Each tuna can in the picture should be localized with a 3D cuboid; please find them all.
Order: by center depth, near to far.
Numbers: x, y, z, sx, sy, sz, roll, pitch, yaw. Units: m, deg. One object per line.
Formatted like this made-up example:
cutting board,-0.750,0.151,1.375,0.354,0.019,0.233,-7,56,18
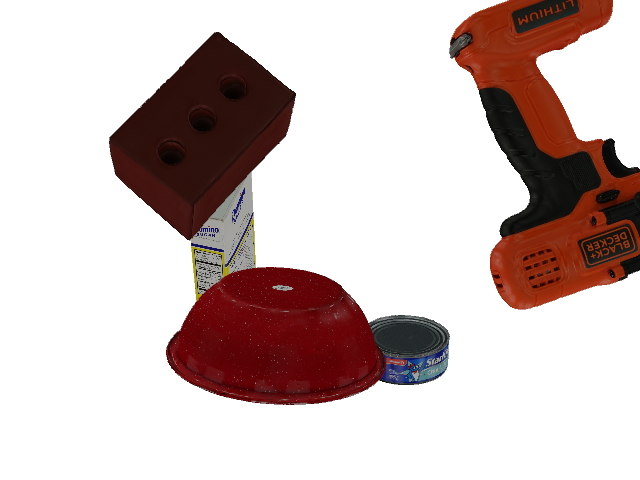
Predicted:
tuna can,0.081,0.105,1.031,0.086,0.034,0.086,-1,22,0

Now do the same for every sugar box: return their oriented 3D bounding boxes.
sugar box,-0.104,0.012,1.148,0.048,0.176,0.093,9,42,13

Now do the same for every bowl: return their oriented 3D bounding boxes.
bowl,-0.030,0.060,0.773,0.162,0.055,0.162,4,17,-1

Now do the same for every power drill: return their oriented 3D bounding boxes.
power drill,0.173,-0.068,0.663,0.184,0.187,0.057,-19,-2,-6

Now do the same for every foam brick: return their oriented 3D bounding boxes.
foam brick,-0.058,-0.050,0.520,0.053,0.078,0.051,39,-16,5
